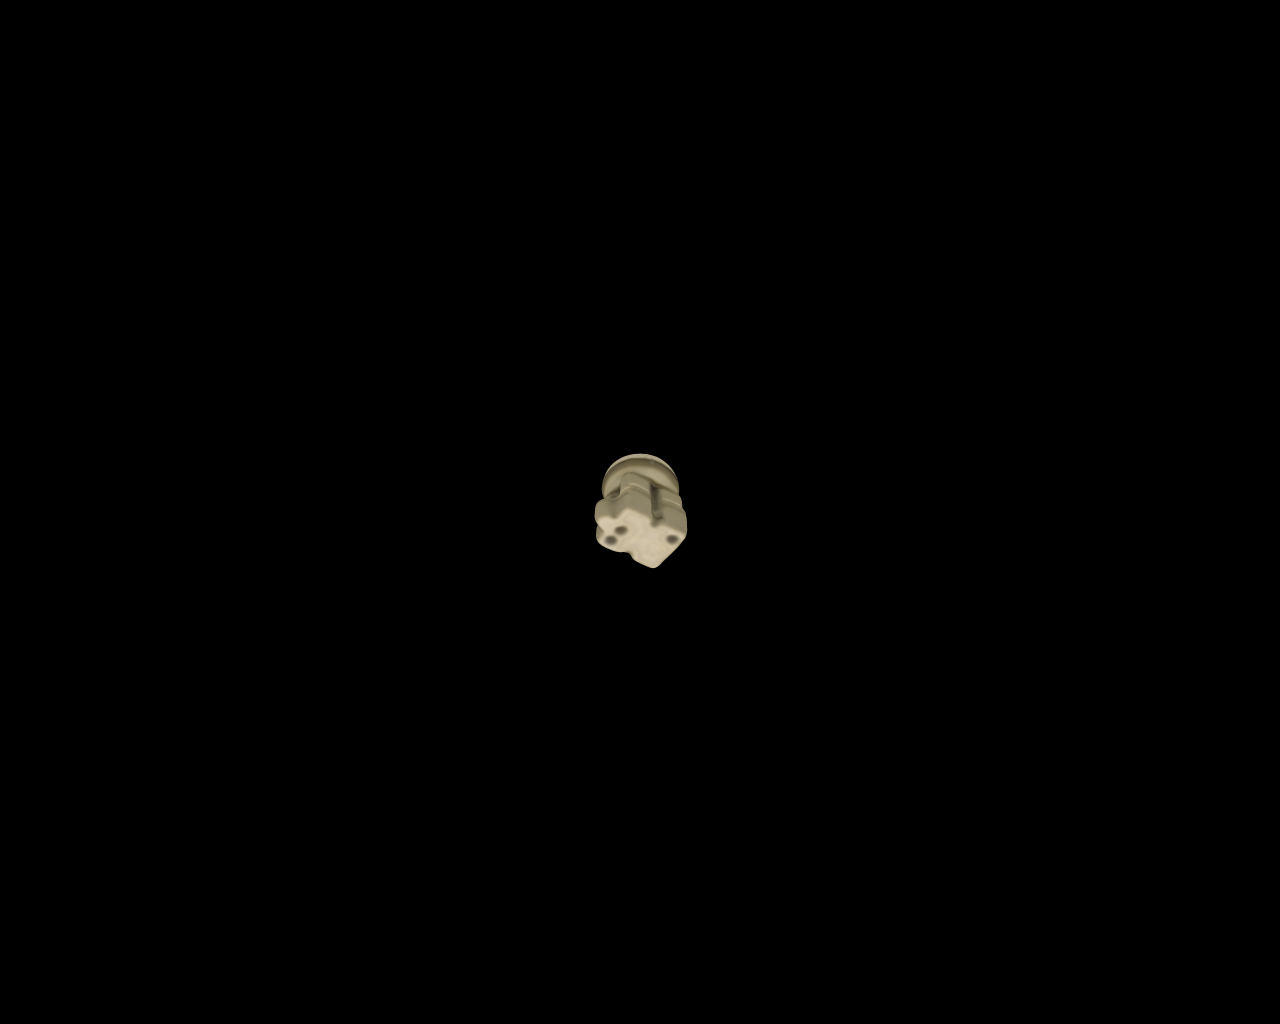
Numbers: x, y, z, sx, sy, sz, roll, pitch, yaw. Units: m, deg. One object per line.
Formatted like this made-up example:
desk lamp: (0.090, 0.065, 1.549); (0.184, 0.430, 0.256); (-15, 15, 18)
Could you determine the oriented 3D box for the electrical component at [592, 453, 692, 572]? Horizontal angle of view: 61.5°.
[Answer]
electrical component: (0.001, -0.003, 0.650); (0.066, 0.055, 0.048); (27, -53, -22)
